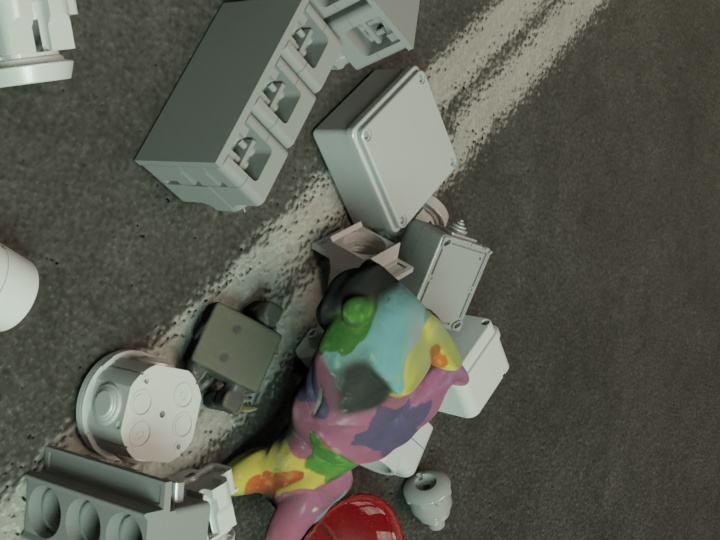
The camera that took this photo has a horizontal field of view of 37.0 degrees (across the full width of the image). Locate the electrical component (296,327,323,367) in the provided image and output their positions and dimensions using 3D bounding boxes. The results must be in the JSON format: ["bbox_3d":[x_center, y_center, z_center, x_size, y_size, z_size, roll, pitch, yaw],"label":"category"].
[{"bbox_3d":[-0.022,0.079,0.936,0.043,0.043,0.081,-59,134,-27],"label":"electrical component"}]

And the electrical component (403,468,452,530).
[{"bbox_3d":[0.071,0.232,1.068,0.048,0.048,0.062,-45,134,-37],"label":"electrical component"}]

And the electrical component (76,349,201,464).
[{"bbox_3d":[-0.158,0.099,0.772,0.080,0.051,0.080,-9,102,-49],"label":"electrical component"}]

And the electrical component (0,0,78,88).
[{"bbox_3d":[-0.212,-0.144,0.671,0.078,0.058,0.057,-21,108,-47],"label":"electrical component"}]

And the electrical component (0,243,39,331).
[{"bbox_3d":[-0.234,0.007,0.667,0.047,0.055,0.055,37,67,-50],"label":"electrical component"}]

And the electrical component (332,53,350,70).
[{"bbox_3d":[-0.024,-0.198,0.893,0.035,0.035,0.061,-48,151,-35],"label":"electrical component"}]

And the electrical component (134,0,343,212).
[{"bbox_3d":[-0.086,-0.123,0.797,0.062,0.089,0.150,45,62,-43],"label":"electrical component"}]

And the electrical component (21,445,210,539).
[{"bbox_3d":[-0.163,0.166,0.720,0.063,0.121,0.078,2,94,-53],"label":"electrical component"}]

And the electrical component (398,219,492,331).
[{"bbox_3d":[0.067,-0.003,0.960,0.062,0.061,0.096,15,101,-38],"label":"electrical component"}]

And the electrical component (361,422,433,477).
[{"bbox_3d":[0.018,0.149,0.985,0.095,0.054,0.059,46,61,-43],"label":"electrical component"}]

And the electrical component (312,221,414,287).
[{"bbox_3d":[0.000,0.000,0.933,0.042,0.081,0.063,-28,138,-44],"label":"electrical component"}]

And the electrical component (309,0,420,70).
[{"bbox_3d":[-0.003,-0.262,0.856,0.105,0.060,0.186,43,42,-37],"label":"electrical component"}]

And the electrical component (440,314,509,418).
[{"bbox_3d":[0.070,0.081,0.992,0.078,0.113,0.057,-50,133,-33],"label":"electrical component"}]

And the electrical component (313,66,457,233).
[{"bbox_3d":[0.025,-0.108,0.957,0.108,0.056,0.108,-49,129,-34],"label":"electrical component"}]

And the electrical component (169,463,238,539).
[{"bbox_3d":[-0.127,0.190,0.817,0.078,0.058,0.057,-24,110,-46],"label":"electrical component"}]

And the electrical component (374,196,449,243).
[{"bbox_3d":[0.051,-0.040,1.006,0.055,0.048,0.066,-51,131,-23],"label":"electrical component"}]
